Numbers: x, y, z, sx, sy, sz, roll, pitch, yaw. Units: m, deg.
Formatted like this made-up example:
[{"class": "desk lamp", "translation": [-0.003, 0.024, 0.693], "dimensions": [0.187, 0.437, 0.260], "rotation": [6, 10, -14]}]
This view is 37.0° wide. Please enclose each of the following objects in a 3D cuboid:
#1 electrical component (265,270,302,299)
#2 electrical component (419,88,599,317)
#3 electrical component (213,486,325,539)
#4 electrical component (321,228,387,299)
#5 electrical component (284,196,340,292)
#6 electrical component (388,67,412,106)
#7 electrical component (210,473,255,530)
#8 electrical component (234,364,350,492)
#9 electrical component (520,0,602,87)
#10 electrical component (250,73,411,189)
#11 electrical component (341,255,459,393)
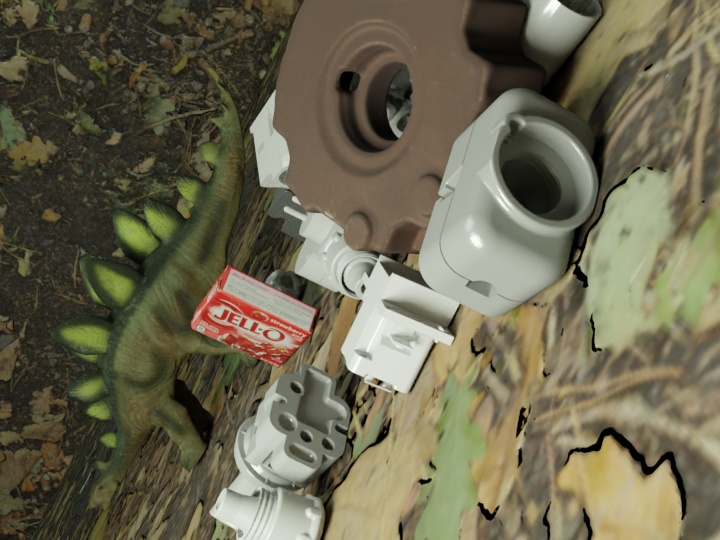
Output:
[{"class": "electrical component", "translation": [-0.080, 0.028, 1.026], "dimensions": [0.061, 0.035, 0.035], "rotation": [-54, 16, 46]}, {"class": "electrical component", "translation": [0.072, -0.034, 0.504], "dimensions": [0.059, 0.054, 0.095], "rotation": [-42, 25, 58]}, {"class": "electrical component", "translation": [-0.055, 0.148, 0.635], "dimensions": [0.048, 0.062, 0.048], "rotation": [-58, 14, 24]}, {"class": "electrical component", "translation": [0.000, 0.000, 0.747], "dimensions": [0.048, 0.048, 0.062], "rotation": [-60, 21, 16]}, {"class": "electrical component", "translation": [-0.023, -0.036, 0.835], "dimensions": [0.138, 0.074, 0.052], "rotation": [-43, 25, 57]}, {"class": "electrical component", "translation": [0.076, -0.149, 0.669], "dimensions": [0.063, 0.079, 0.121], "rotation": [42, 108, 46]}, {"class": "electrical component", "translation": [-0.069, 0.148, 0.740], "dimensions": [0.065, 0.044, 0.044], "rotation": [-62, 12, -11]}, {"class": "electrical component", "translation": [-0.045, 0.107, 0.687], "dimensions": [0.057, 0.058, 0.078], "rotation": [-50, 19, 37]}, {"class": "electrical component", "translation": [0.095, -0.126, 0.610], "dimensions": [0.081, 0.043, 0.043], "rotation": [-54, 17, 38]}, {"class": "electrical component", "translation": [0.000, -0.117, 0.794], "dimensions": [0.186, 0.105, 0.060], "rotation": [139, 125, -60]}, {"class": "electrical component", "translation": [0.020, 0.032, 0.610], "dimensions": [0.081, 0.042, 0.063], "rotation": [-118, 52, -75]}]
